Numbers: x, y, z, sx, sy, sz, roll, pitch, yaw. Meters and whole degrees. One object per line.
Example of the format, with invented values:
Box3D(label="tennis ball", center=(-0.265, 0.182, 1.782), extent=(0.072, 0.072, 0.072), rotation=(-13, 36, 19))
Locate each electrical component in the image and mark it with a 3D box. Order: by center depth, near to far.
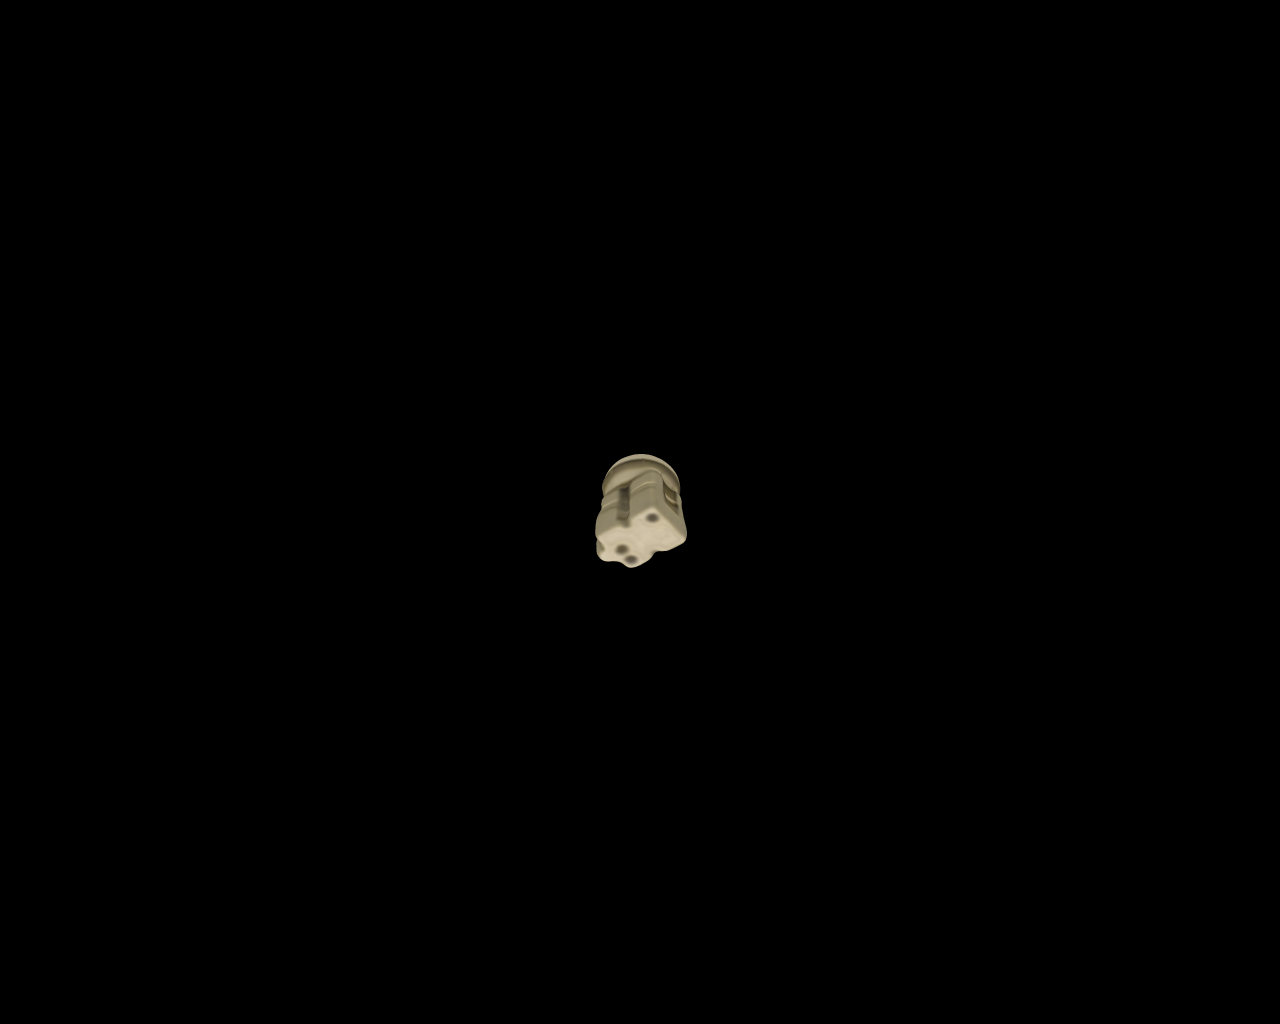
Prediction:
Box3D(label="electrical component", center=(0.001, -0.003, 0.650), extent=(0.066, 0.055, 0.048), rotation=(-27, -53, 22))
